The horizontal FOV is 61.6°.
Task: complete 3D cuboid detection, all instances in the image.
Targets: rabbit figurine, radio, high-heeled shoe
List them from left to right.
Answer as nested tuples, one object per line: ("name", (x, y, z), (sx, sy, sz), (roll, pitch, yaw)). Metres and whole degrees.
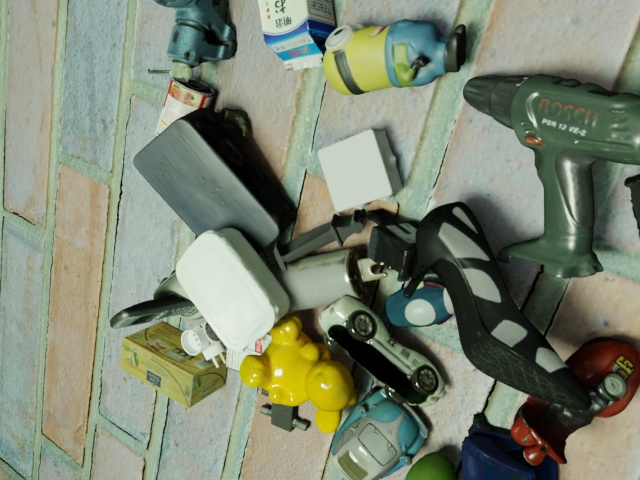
("radio", (-0.154, -0.075, 0.804), (0.131, 0.073, 0.229), (-35, 102, 31))
("rabbit figurine", (-0.013, 0.205, 0.772), (0.173, 0.122, 0.162), (-1, 129, 55))
("rabbit figurine", (0.133, 0.373, 0.726), (0.121, 0.159, 0.170), (13, 106, 39))
("high-heeled shoe", (0.205, 0.064, 0.596), (0.249, 0.145, 0.086), (36, 154, 9))

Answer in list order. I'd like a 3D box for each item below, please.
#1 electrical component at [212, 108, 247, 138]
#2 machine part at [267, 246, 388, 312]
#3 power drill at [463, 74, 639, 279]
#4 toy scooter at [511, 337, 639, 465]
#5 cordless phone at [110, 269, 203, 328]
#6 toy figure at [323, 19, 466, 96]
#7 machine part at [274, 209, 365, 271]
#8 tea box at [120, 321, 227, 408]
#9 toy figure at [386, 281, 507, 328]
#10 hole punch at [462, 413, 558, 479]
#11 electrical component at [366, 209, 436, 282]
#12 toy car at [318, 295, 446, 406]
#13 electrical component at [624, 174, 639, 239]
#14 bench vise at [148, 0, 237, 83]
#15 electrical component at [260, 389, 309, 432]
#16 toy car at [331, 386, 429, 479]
("electrical component", (-0.151, -0.159, 0.841), (0.078, 0.045, 0.102), (43, 121, 49))
("machine part", (-0.011, 0.062, 0.784), (0.243, 0.079, 0.079), (-14, 93, 32))
("power drill", (0.246, -0.073, 0.588), (0.232, 0.086, 0.207), (22, 114, 51))
("toy scooter", (0.280, 0.190, 0.604), (0.075, 0.135, 0.184), (46, 119, 15))
("cordless phone", (-0.234, 0.086, 0.861), (0.146, 0.184, 0.089), (-34, 78, 32))
("toy figure", (0.086, -0.223, 0.661), (0.180, 0.082, 0.089), (10, 104, 27))
("machine part", (-0.002, -0.002, 0.746), (0.139, 0.084, 0.039), (-25, 110, 15))
("tea box", (-0.260, 0.217, 0.956), (0.170, 0.098, 0.068), (19, 110, 28))
("toy figure", (0.164, 0.081, 0.698), (0.155, 0.058, 0.064), (-16, 131, 31))
("hole punch", (0.236, 0.311, 0.688), (0.116, 0.092, 0.142), (0, 105, 35))
("electrical component", (0.100, 0.003, 0.701), (0.119, 0.075, 0.047), (36, 127, 48))
("toy car", (0.084, 0.157, 0.735), (0.201, 0.056, 0.073), (41, 138, -7))
("electrical component", (0.386, -0.014, 0.541), (0.115, 0.058, 0.134), (-18, 91, 35))
("bench vise", (-0.208, -0.342, 0.729), (0.129, 0.240, 0.223), (27, 97, 28))
("electrical component", (-0.059, 0.281, 0.894), (0.094, 0.021, 0.063), (14, 107, 29))
("toy car", (0.069, 0.296, 0.775), (0.109, 0.103, 0.161), (48, 118, 14))
